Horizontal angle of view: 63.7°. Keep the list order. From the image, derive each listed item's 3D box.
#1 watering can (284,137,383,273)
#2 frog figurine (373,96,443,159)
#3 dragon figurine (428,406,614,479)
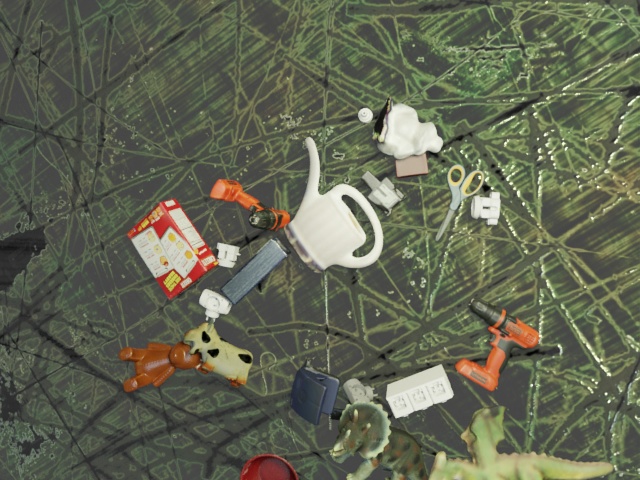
[{"bbox_3d":[0.004,-0.065,1.292,0.223,0.348,0.104,-36,-3,10],"label":"watering can"},{"bbox_3d":[0.215,-0.259,1.251,0.159,0.140,0.120,16,-31,-14],"label":"frog figurine"},{"bbox_3d":[0.461,0.526,1.252,0.409,0.244,0.121,-26,-10,4],"label":"dragon figurine"}]
